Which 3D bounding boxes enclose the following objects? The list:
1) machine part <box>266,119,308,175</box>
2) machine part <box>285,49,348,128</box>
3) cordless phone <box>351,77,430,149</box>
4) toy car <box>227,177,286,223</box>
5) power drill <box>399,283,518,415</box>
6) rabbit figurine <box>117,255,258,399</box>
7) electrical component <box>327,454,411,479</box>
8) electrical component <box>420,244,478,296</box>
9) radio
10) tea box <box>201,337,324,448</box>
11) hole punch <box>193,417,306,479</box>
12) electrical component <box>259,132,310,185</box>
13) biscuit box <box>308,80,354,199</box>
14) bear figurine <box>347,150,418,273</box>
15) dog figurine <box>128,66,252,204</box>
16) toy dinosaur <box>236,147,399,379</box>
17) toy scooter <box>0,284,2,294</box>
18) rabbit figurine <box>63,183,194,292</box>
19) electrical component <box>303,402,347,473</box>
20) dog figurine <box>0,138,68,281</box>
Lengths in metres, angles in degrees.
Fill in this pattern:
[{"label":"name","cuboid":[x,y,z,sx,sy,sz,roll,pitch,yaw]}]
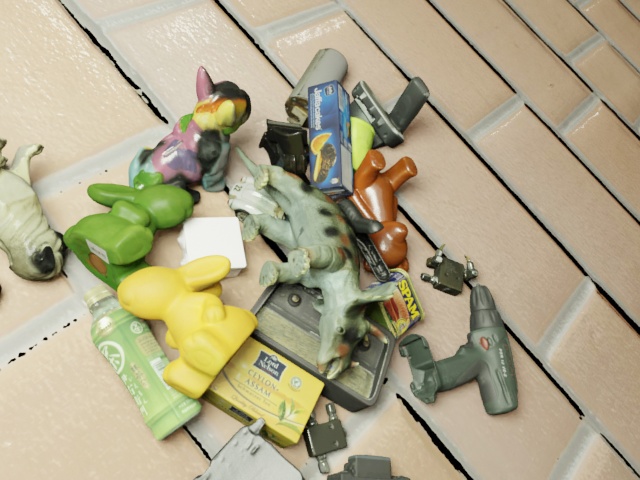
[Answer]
[{"label":"machine part","cuboid":[-0.052,-0.166,0.932,0.084,0.039,0.139,11,39,-23]},{"label":"machine part","cuboid":[-0.004,-0.306,1.077,0.079,0.079,0.243,29,55,-8]},{"label":"cordless phone","cuboid":[0.134,-0.276,1.059,0.089,0.184,0.146,-24,76,-28]},{"label":"toy car","cuboid":[-0.062,-0.040,0.921,0.202,0.056,0.073,29,56,-8]},{"label":"power drill","cuboid":[0.241,0.190,0.928,0.207,0.086,0.232,1,66,-32]},{"label":"rabbit figurine","cuboid":[-0.170,0.088,0.690,0.173,0.121,0.162,32,51,2]},{"label":"electrical component","cuboid":[0.068,0.375,0.756,0.115,0.058,0.134,12,60,-20]},{"label":"electrical component","cuboid":[0.245,0.058,1.012,0.102,0.045,0.078,26,55,-10]},{"label":"radio","cuboid":[-0.002,0.152,0.833,0.229,0.073,0.131,33,55,-5]},{"label":"tea box","cuboid":[-0.092,0.208,0.767,0.169,0.068,0.098,32,56,-5]},{"label":"hole punch","cuboid":[-0.089,0.319,0.698,0.116,0.092,0.142,36,72,21]},{"label":"electrical component","cuboid":[-0.053,-0.149,0.990,0.075,0.047,0.119,-21,72,-31]},{"label":"biscuit box","cuboid":[0.018,-0.179,0.959,0.059,0.063,0.202,27,59,-62]},{"label":"bear figurine","cuboid":[0.119,-0.044,0.963,0.120,0.132,0.196,7,54,-33]},{"label":"dog figurine","cuboid":[-0.197,-0.155,0.825,0.191,0.219,0.108,-30,76,-34]},{"label":"toy dinosaur","cuboid":[-0.006,-0.003,0.822,0.192,0.131,0.405,14,43,-37]},{"label":"toy scooter","cuboid":[-0.511,0.057,0.659,0.184,0.075,0.135,38,56,-7]},{"label":"rabbit figurine","cuboid":[-0.263,-0.019,0.774,0.159,0.121,0.170,21,46,25]},{"label":"electrical component","cuboid":[0.009,0.292,0.795,0.063,0.021,0.094,-4,65,-26]},{"label":"dog figurine","cuboid":[-0.446,-0.028,0.730,0.121,0.172,0.190,-16,96,-70]}]
